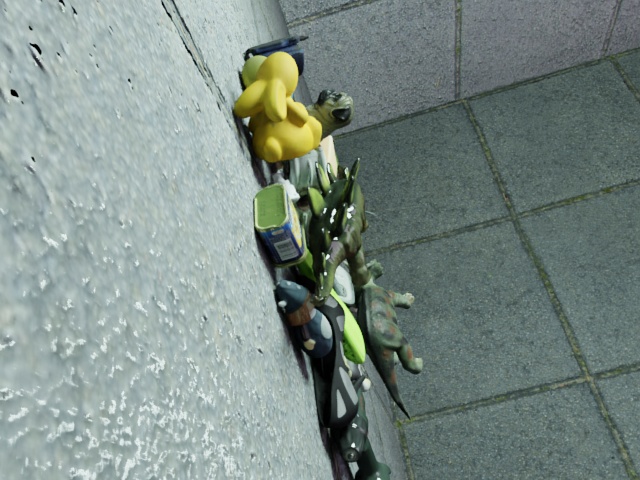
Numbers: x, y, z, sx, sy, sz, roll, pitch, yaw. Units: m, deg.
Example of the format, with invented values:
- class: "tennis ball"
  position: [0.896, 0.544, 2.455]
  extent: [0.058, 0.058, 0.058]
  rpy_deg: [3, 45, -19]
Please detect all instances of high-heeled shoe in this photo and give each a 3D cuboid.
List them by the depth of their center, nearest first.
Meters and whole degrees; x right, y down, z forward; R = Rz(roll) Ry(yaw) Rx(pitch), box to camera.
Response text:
- class: "high-heeled shoe"
  position: [-0.006, 0.186, 0.901]
  extent: [0.248, 0.086, 0.145]
  rpy_deg: [57, 37, 4]

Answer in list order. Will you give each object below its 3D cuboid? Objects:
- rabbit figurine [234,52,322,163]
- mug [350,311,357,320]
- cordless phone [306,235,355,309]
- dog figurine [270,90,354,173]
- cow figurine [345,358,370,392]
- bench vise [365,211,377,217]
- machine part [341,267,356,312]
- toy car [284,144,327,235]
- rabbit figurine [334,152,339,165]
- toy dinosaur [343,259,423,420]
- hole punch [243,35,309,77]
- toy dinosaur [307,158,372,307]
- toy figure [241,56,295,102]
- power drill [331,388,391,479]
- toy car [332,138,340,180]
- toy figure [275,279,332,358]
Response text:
- class: "rabbit figurine"
  position: [-0.078, -0.224, 0.900]
  extent: [0.162, 0.122, 0.173]
  rpy_deg: [-36, 133, -61]
- class: "mug"
  position: [0.073, 0.246, 1.340]
  extent: [0.107, 0.081, 0.109]
  rpy_deg: [-50, 128, -70]
- class: "cordless phone"
  position: [0.003, 0.054, 1.134]
  extent: [0.147, 0.089, 0.184]
  rpy_deg: [-94, 163, -62]
- class: "dog figurine"
  position: [-0.020, -0.215, 1.067]
  extent: [0.172, 0.191, 0.121]
  rpy_deg: [-22, 97, -86]
- class: "cow figurine"
  position: [0.055, 0.253, 1.186]
  extent: [0.167, 0.068, 0.098]
  rpy_deg: [-102, 167, -45]
- class: "bench vise"
  position: [0.043, -0.046, 1.374]
  extent: [0.223, 0.129, 0.240]
  rpy_deg: [-60, 156, -31]
- class: "machine part"
  position: [0.054, 0.161, 1.463]
  extent: [0.179, 0.056, 0.179]
  rpy_deg: [-17, 91, -83]
- class: "toy car"
  position: [-0.027, -0.095, 1.048]
  extent: [0.056, 0.073, 0.201]
  rpy_deg: [-121, -155, -49]
- class: "rabbit figurine"
  position: [-0.022, -0.235, 1.659]
  extent: [0.170, 0.121, 0.159]
  rpy_deg: [145, -77, -77]
- class: "toy dinosaur"
  position: [0.136, 0.200, 1.256]
  extent: [0.192, 0.131, 0.405]
  rpy_deg: [30, 32, -29]
- class: "hole punch"
  position: [-0.092, -0.383, 1.155]
  extent: [0.116, 0.142, 0.092]
  rpy_deg: [-124, -161, -70]
- class: "toy dinosaur"
  position: [0.026, -0.019, 0.912]
  extent: [0.472, 0.105, 0.198]
  rpy_deg: [-85, 167, -52]
- class: "toy figure"
  position: [-0.102, -0.304, 1.063]
  extent: [0.089, 0.082, 0.180]
  rpy_deg: [55, 14, 0]
- class: "power drill"
  position: [0.070, 0.384, 0.970]
  extent: [0.232, 0.086, 0.207]
  rpy_deg: [-96, 162, -73]
- class: "toy car"
  position: [0.026, -0.186, 1.431]
  extent: [0.202, 0.053, 0.089]
  rpy_deg: [75, 12, -54]
- class: "toy figure"
  position: [-0.024, 0.117, 0.825]
  extent: [0.064, 0.058, 0.154]
  rpy_deg: [48, -16, 52]
